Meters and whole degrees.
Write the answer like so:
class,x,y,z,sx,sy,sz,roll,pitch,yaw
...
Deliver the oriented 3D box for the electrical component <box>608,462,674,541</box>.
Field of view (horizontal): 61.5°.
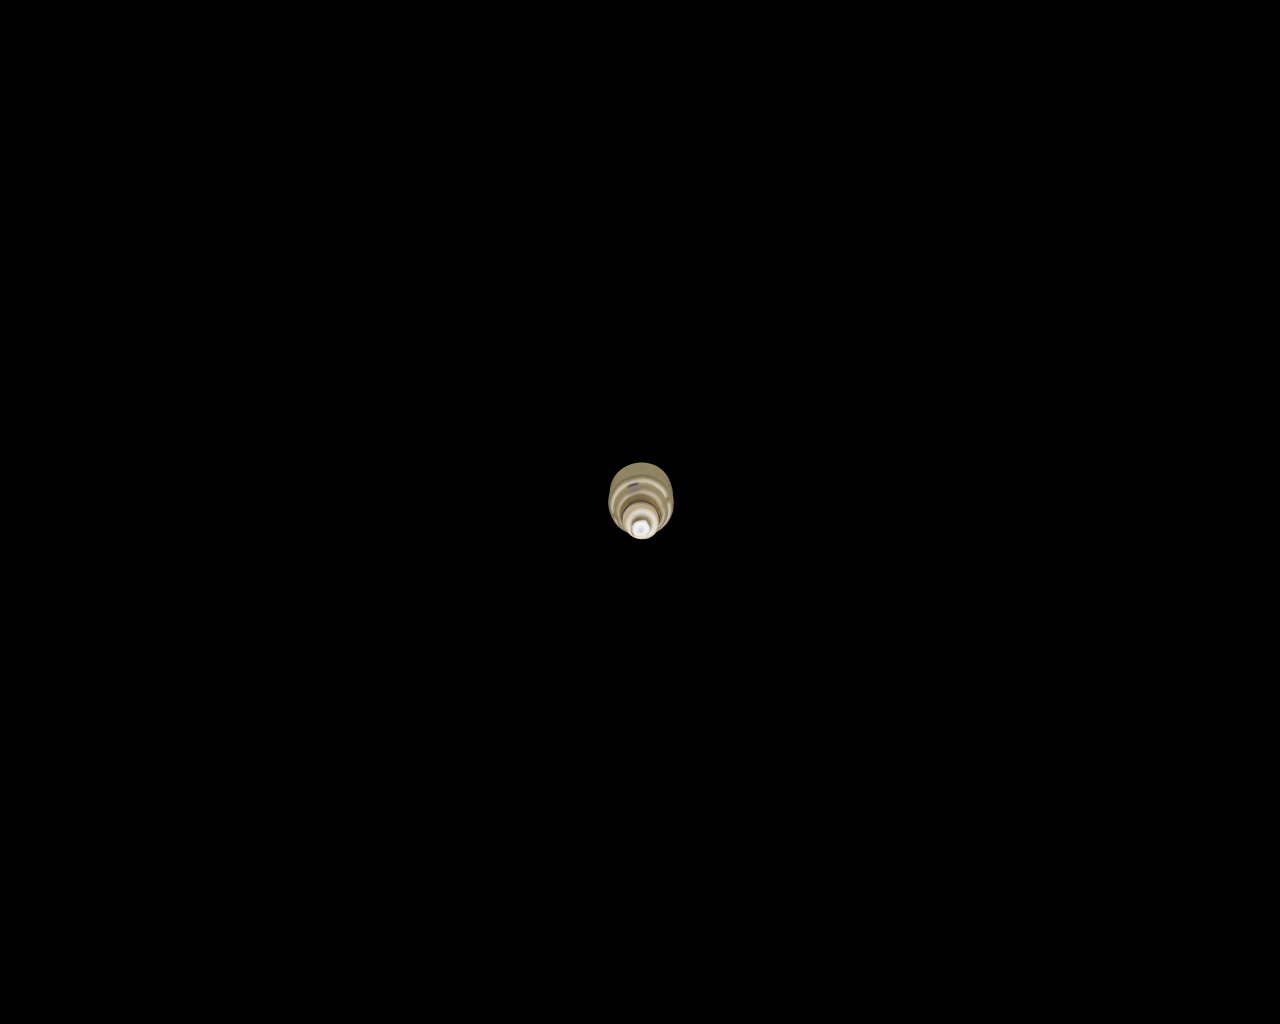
class,x,y,z,sx,sy,sz,roll,pitch,yaw
electrical component,0.001,-0.003,0.650,0.040,0.040,0.078,0,20,0
